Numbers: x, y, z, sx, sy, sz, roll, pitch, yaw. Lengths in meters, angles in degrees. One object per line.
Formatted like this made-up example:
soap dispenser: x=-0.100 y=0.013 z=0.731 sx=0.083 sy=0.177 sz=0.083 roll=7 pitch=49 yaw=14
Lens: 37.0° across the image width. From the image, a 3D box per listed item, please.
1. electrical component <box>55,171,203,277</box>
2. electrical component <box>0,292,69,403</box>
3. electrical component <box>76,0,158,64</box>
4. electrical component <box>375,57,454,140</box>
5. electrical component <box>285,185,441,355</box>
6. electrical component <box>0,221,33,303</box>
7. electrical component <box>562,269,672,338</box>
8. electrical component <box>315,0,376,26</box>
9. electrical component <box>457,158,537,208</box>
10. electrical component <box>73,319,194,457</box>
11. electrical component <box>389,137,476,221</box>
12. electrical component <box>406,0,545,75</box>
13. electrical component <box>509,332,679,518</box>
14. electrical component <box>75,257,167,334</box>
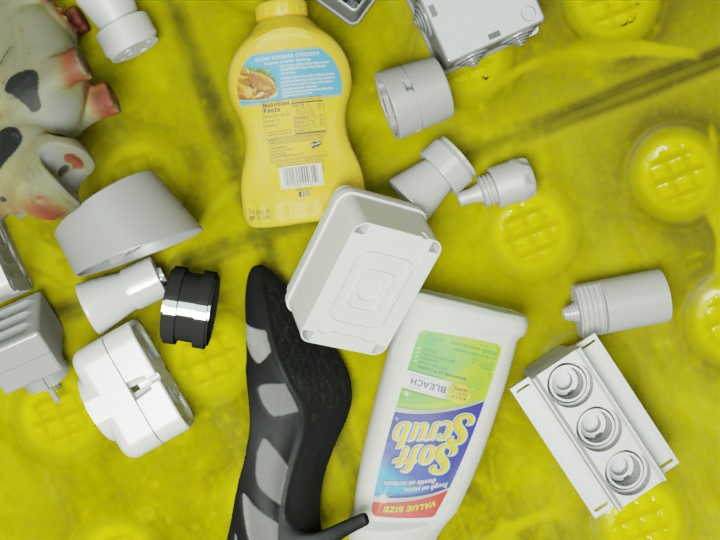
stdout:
electrical component: x=-0.178 y=-0.029 z=0.817 sx=0.099 sy=0.099 sz=0.064 roll=-35 pitch=86 yaw=-1
electrical component: x=-0.253 y=0.070 z=0.837 sx=0.047 sy=0.065 sz=0.076 roll=-24 pitch=121 yaw=-1
electrical component: x=-0.188 y=-0.195 z=0.838 sx=0.045 sy=0.045 sz=0.055 roll=-28 pitch=93 yaw=-1
electrical component: x=0.043 y=-0.136 z=0.842 sx=0.047 sy=0.055 sz=0.055 roll=-20 pitch=92 yaw=-5
electrical component: x=0.000 y=0.000 z=0.814 sx=0.078 sy=0.057 sz=0.113 roll=13 pitch=119 yaw=-27
electrical component: x=-0.306 y=-0.023 z=0.823 sx=0.057 sy=0.078 sz=0.113 roll=-24 pitch=92 yaw=-4
electrical component: x=0.202 y=0.028 z=0.856 sx=0.081 sy=0.043 sz=0.043 roll=-11 pitch=92 yaw=-1
electrical component: x=-0.016 y=-0.267 z=0.835 sx=0.109 sy=0.056 sz=0.108 roll=36 pitch=90 yaw=-2
electrical component: x=0.108 y=-0.065 z=0.856 sx=0.061 sy=0.035 sz=0.035 roll=-18 pitch=92 yaw=1
electrical component: x=-0.180 y=0.095 z=0.842 sx=0.059 sy=0.054 sz=0.095 roll=-30 pitch=92 yaw=-1
electrical component: x=0.057 y=-0.072 z=0.849 sx=0.055 sy=0.045 sz=0.045 roll=-42 pitch=92 yaw=0
electrical component: x=0.088 y=-0.213 z=0.844 sx=0.100 sy=0.048 sz=0.099 roll=-24 pitch=92 yaw=-1
electrical component: x=0.182 y=0.120 z=0.848 sx=0.079 sy=0.063 sz=0.121 roll=-34 pitch=92 yaw=-1
electrical component: x=-0.185 y=0.017 z=0.846 sx=0.065 sy=0.044 sz=0.044 roll=-26 pitch=92 yaw=-6
